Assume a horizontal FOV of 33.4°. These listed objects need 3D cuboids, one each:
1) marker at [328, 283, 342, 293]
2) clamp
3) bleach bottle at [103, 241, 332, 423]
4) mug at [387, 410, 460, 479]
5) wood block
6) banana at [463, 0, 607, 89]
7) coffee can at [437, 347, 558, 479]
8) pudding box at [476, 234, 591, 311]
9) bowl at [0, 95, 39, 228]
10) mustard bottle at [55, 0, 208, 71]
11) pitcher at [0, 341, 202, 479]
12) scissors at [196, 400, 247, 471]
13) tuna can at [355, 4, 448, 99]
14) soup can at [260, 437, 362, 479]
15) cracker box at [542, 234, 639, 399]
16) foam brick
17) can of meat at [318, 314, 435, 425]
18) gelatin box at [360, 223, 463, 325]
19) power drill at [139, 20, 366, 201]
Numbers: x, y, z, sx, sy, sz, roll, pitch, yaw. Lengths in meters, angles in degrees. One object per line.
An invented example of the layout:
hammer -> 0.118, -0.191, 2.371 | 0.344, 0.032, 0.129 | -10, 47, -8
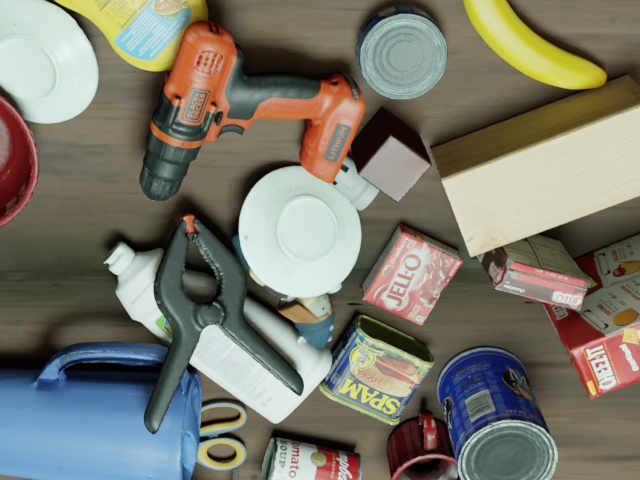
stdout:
marker -> -0.007, 0.001, 1.102 | 0.020, 0.020, 0.121 | -20, 115, 7
clamp -> -0.102, 0.078, 1.061 | 0.164, 0.036, 0.210 | -5, 87, -20
bleach bottle -> -0.112, 0.082, 1.113 | 0.250, 0.068, 0.103 | 39, 101, -16
mug -> 0.118, 0.243, 1.190 | 0.093, 0.081, 0.117 | -4, 116, -1
wood block -> 0.223, -0.073, 1.039 | 0.206, 0.090, 0.091 | -21, 115, 8
banana -> 0.191, -0.200, 1.005 | 0.070, 0.037, 0.197 | -38, 112, 16
coffee can -> 0.186, 0.193, 1.137 | 0.103, 0.140, 0.103 | -1, 116, -3
pudding box -> 0.210, 0.024, 1.071 | 0.090, 0.113, 0.039 | 16, 111, -10
bowl -> -0.346, -0.087, 1.022 | 0.162, 0.055, 0.162 | -1, 116, -2
mustard bottle -> -0.160, -0.211, 0.970 | 0.191, 0.058, 0.096 | 41, 109, -19
pitcher -> -0.248, 0.187, 1.117 | 0.243, 0.145, 0.149 | 5, 73, 2
scissors -> -0.171, 0.238, 1.208 | 0.202, 0.016, 0.096 | -21, 110, 7
tuna can -> 0.077, -0.178, 1.011 | 0.086, 0.034, 0.086 | -1, 116, -2
soup can -> -0.011, 0.264, 1.201 | 0.102, 0.068, 0.068 | 13, 114, -9
cracker box -> 0.340, 0.057, 1.066 | 0.214, 0.164, 0.072 | -23, 113, 8
foam brick -> 0.067, -0.083, 1.033 | 0.051, 0.078, 0.053 | 34, 110, -19
can of meat -> 0.061, 0.139, 1.152 | 0.102, 0.057, 0.084 | 26, 109, -15
gelatin box -> 0.095, 0.037, 1.118 | 0.073, 0.030, 0.089 | 25, 112, -14
power drill -> -0.065, -0.104, 0.997 | 0.187, 0.057, 0.185 | 7, 127, -27
